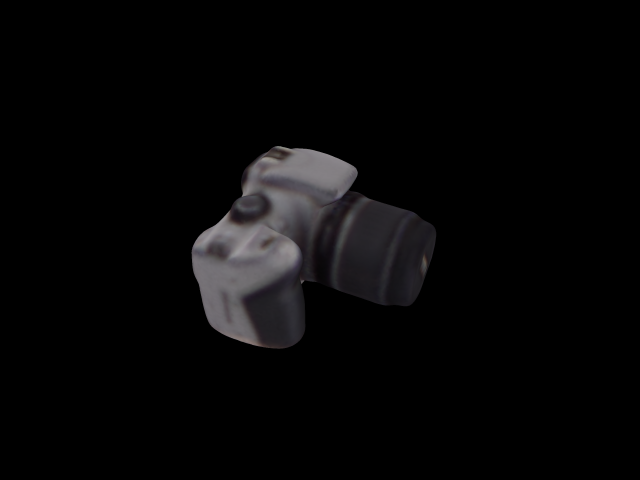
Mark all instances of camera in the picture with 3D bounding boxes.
[{"bbox_3d":[0.004,0.001,0.400,0.136,0.101,0.143,18,44,19],"label":"camera"}]
